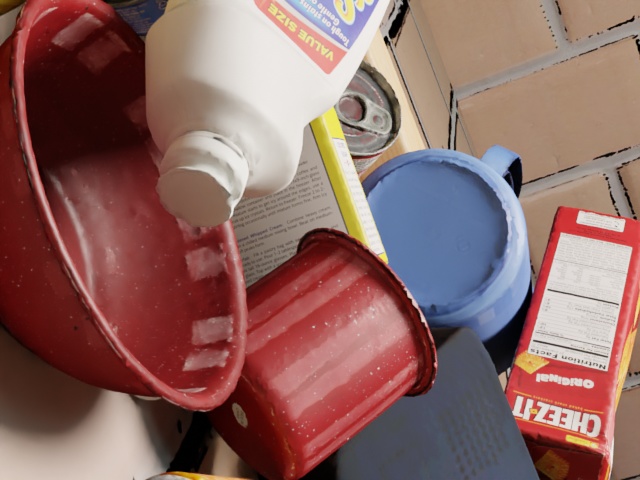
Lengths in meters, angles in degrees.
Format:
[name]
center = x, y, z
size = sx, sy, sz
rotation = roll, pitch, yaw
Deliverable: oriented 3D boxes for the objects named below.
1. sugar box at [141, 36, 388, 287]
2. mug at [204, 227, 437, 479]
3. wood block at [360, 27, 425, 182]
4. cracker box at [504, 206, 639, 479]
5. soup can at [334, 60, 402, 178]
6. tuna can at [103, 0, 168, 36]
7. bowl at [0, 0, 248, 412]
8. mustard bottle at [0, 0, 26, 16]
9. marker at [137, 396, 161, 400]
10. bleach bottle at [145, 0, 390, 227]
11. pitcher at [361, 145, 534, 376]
[sugar box]
center = -0.037, -0.055, 0.562
size = 0.048, 0.093, 0.176
rotation = -4, 75, -76
[mug]
center = -0.016, 0.052, 0.490
size = 0.117, 0.081, 0.093
rotation = 18, -45, 50
[wood block]
center = 0.009, -0.128, 0.845
size = 0.090, 0.091, 0.206
rotation = -64, 134, -69
[cracker box]
center = 0.167, 0.107, 0.716
size = 0.213, 0.072, 0.164
rotation = -62, 157, -45
[soup can]
center = -0.005, -0.056, 0.637
size = 0.068, 0.102, 0.068
rotation = 12, 60, -22
[tuna can]
center = -0.085, -0.142, 0.513
size = 0.033, 0.086, 0.086
rotation = 44, 30, -63
[bowl]
center = -0.085, -0.008, 0.392
size = 0.162, 0.055, 0.162
rotation = -19, 90, -76
[mustard bottle]
center = -0.131, -0.131, 0.373
size = 0.191, 0.058, 0.096
rotation = -94, 162, -48
[marker]
center = -0.069, 0.026, 0.486
size = 0.121, 0.020, 0.020
rotation = -87, 154, -56
[bleach bottle]
center = -0.015, -0.097, 0.461
size = 0.102, 0.068, 0.250
rotation = 52, 36, -33
[pitcher]
center = 0.087, 0.015, 0.726
size = 0.242, 0.145, 0.149
rotation = 58, 17, -73
